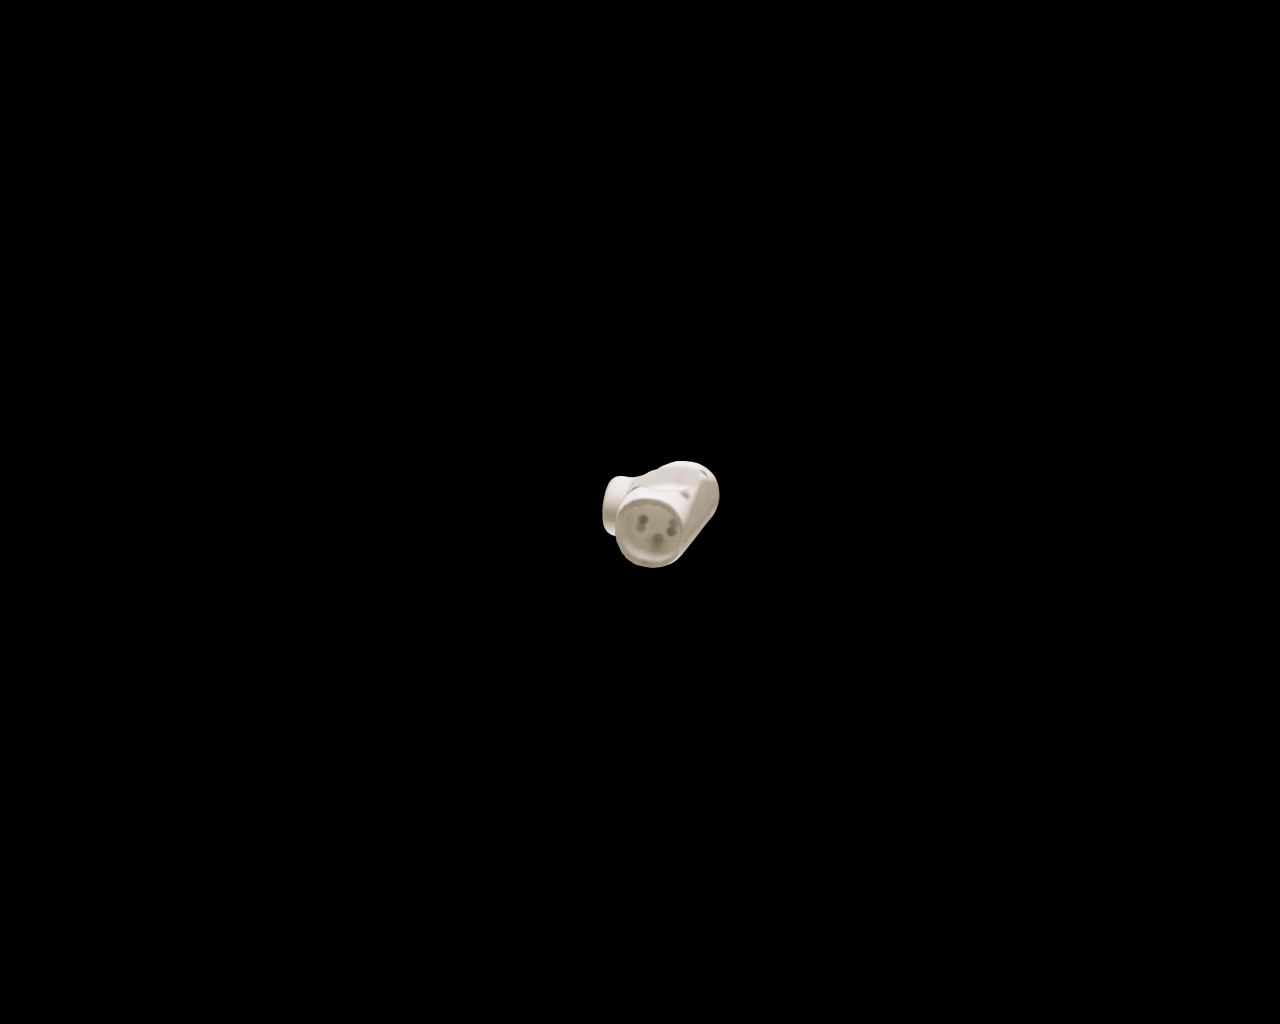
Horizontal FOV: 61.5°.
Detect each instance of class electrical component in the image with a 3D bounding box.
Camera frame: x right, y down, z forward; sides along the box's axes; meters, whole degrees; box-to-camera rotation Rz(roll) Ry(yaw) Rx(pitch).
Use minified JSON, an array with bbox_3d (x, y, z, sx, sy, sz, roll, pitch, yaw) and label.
[{"bbox_3d":[0.001,-0.003,0.650,0.079,0.044,0.077,7,22,18],"label":"electrical component"}]
